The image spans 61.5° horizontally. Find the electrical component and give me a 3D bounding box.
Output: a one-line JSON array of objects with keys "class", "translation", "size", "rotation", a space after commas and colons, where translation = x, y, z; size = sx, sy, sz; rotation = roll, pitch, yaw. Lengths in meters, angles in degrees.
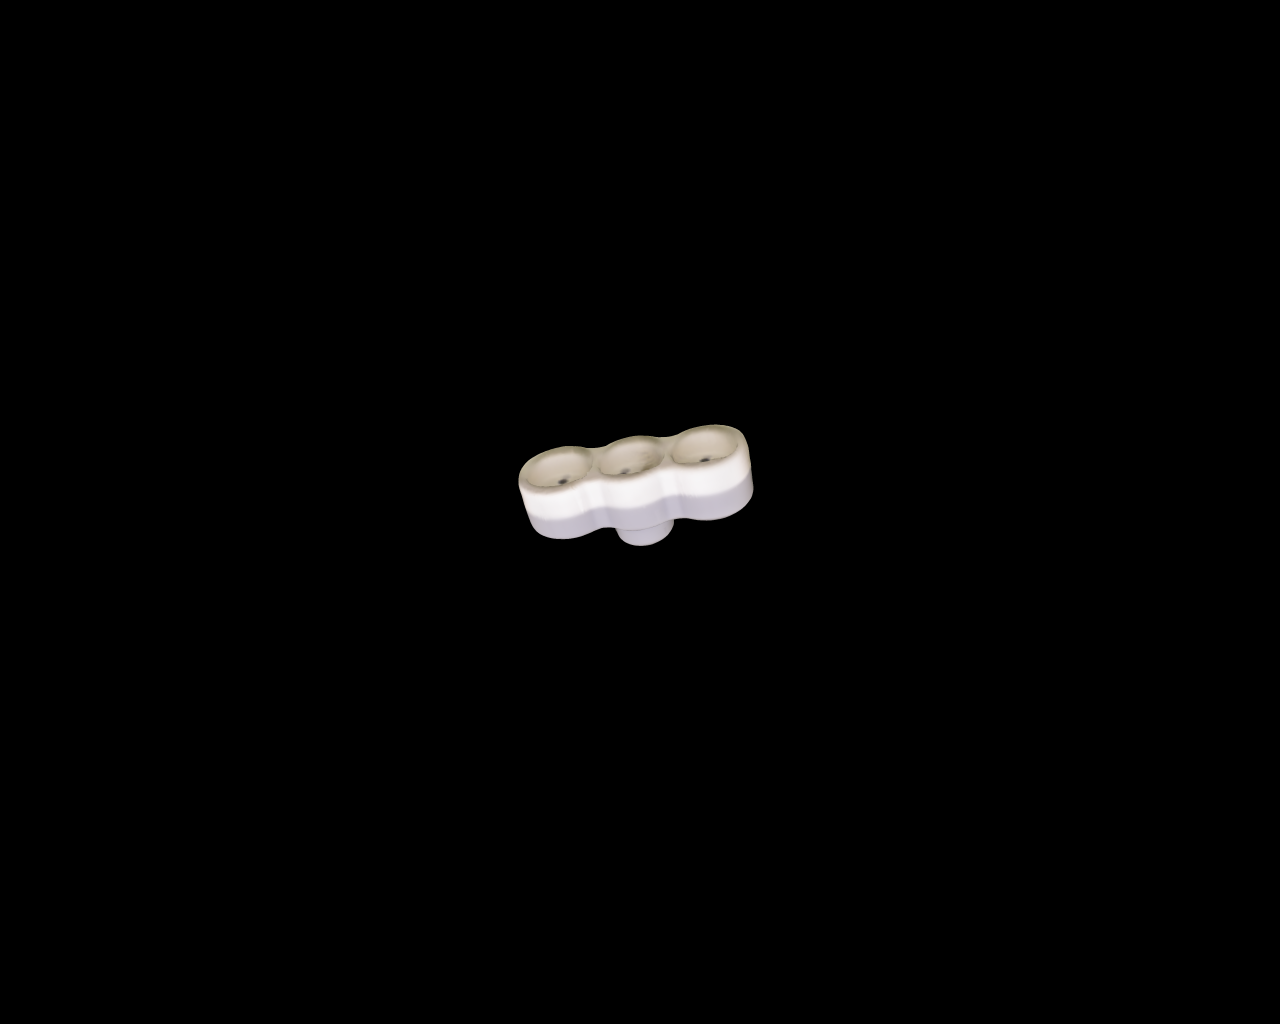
[{"class": "electrical component", "translation": [0.001, -0.003, 0.650], "size": [0.138, 0.073, 0.052], "rotation": [-8, 34, 5]}]
